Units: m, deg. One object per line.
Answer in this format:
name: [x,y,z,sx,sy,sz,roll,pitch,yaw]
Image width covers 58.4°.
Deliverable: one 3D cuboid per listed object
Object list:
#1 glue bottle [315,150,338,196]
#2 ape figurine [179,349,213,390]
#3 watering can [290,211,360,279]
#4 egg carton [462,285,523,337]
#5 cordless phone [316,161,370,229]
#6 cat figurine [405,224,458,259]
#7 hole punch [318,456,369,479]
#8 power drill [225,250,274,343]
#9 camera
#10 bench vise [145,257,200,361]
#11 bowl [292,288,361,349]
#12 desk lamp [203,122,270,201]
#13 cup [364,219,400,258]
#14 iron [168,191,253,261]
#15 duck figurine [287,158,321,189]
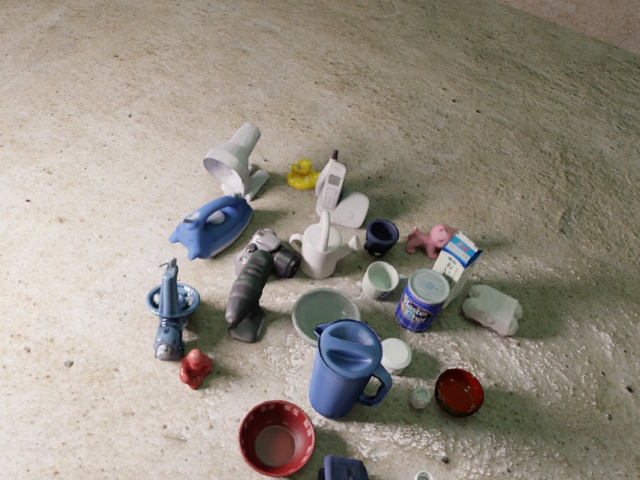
glue bottle: [0.034,-0.193,1.654,0.078,0.173,0.037,1,51,-10]
ape figurine: [-0.274,0.274,1.260,0.078,0.092,0.076,-14,55,-21]
watering can: [0.014,0.004,1.473,0.173,0.194,0.100,-9,53,-18]
egg carton: [0.449,0.184,1.492,0.150,0.069,0.107,26,51,11]
cordless phone: [0.072,-0.128,1.600,0.147,0.185,0.094,18,50,4]
cat figurine: [0.314,-0.010,1.594,0.128,0.118,0.067,12,50,-1]
hole punch: [0.051,0.490,1.146,0.101,0.091,0.108,2,51,-10]
power drill: [-0.164,0.144,1.313,0.075,0.208,0.230,16,50,2]
camera: [-0.127,0.047,1.471,0.136,0.101,0.143,29,52,13]
bench vise: [-0.319,0.153,1.267,0.122,0.220,0.207,-10,53,-18]
bowl: [0.011,0.203,1.387,0.167,0.075,0.167,6,50,-6]
desk lamp: [-0.226,-0.209,1.589,0.117,0.213,0.203,25,51,10]
cup: [0.155,0.011,1.560,0.091,0.095,0.118,39,54,20]
iron: [-0.269,-0.062,1.506,0.118,0.141,0.259,38,54,20]
duck figurine: [-0.043,-0.203,1.704,0.104,0.086,0.077,4,50,-8]
